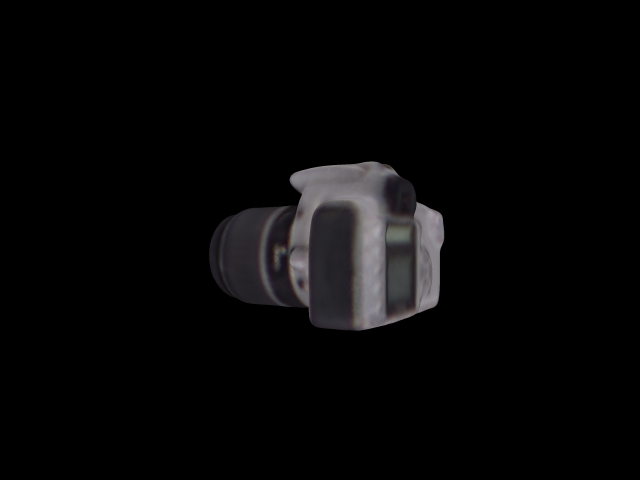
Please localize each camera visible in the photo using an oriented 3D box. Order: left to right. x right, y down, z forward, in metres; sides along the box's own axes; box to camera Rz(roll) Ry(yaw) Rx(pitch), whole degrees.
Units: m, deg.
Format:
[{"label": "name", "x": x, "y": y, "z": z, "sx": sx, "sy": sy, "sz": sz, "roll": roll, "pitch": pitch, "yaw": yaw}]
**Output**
[{"label": "camera", "x": 0.004, "y": 0.001, "z": 0.400, "sx": 0.136, "sy": 0.101, "sz": 0.144, "roll": 0, "pitch": 0, "yaw": 29}]
